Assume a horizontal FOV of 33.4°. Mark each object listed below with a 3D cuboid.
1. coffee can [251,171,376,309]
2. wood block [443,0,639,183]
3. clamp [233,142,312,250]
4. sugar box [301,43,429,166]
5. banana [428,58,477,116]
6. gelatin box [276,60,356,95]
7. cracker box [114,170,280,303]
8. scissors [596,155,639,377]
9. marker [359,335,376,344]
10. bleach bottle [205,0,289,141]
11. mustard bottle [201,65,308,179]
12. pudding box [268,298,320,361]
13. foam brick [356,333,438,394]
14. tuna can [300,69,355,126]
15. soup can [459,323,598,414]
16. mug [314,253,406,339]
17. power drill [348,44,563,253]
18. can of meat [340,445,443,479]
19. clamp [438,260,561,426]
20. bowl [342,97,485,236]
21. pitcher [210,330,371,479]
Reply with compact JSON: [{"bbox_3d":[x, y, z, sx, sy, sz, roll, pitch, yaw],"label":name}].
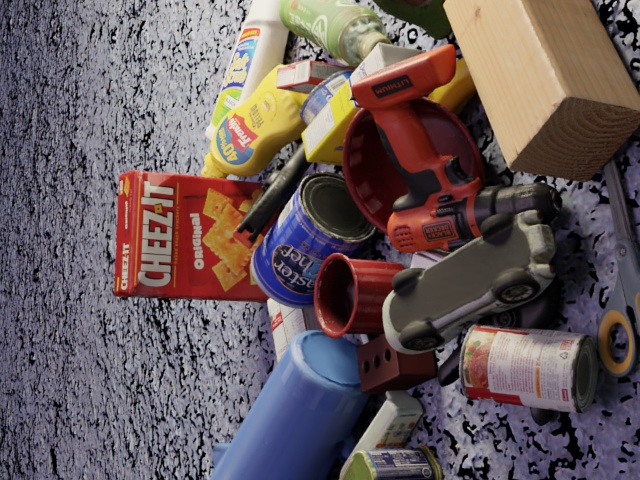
[{"bbox_3d":[-0.008,0.002,1.267,0.140,0.102,0.103,-54,42,43],"label":"coffee can"},{"bbox_3d":[0.192,-0.161,0.937,0.091,0.090,0.206,-55,38,43],"label":"wood block"},{"bbox_3d":[-0.052,-0.064,1.324,0.209,0.036,0.165,-56,7,-32],"label":"clamp"},{"bbox_3d":[0.062,-0.142,1.173,0.177,0.093,0.048,-43,51,51],"label":"sugar box"},{"bbox_3d":[0.132,-0.127,1.102,0.198,0.037,0.069,-56,41,42],"label":"banana"},{"bbox_3d":[-0.003,-0.199,1.315,0.089,0.073,0.030,4,88,61],"label":"gelatin box"},{"bbox_3d":[-0.159,-0.001,1.420,0.072,0.213,0.164,-10,78,60],"label":"cracker box"},{"bbox_3d":[0.248,0.027,0.898,0.096,0.016,0.202,-51,44,45],"label":"scissors"},{"bbox_3d":[0.047,0.089,1.242,0.020,0.020,0.121,-57,40,40],"label":"marker"},{"bbox_3d":[-0.091,-0.247,1.490,0.103,0.068,0.251,39,117,55],"label":"bleach bottle"},{"bbox_3d":[-0.090,-0.140,1.418,0.192,0.058,0.096,-38,61,29],"label":"mustard bottle"},{"bbox_3d":[-0.025,0.108,1.349,0.090,0.039,0.113,-43,52,51],"label":"pudding box"},{"bbox_3d":[0.081,0.131,1.143,0.078,0.051,0.053,-37,54,53],"label":"foam brick"},{"bbox_3d":[0.020,-0.158,1.252,0.034,0.085,0.086,53,135,18],"label":"tuna can"},{"bbox_3d":[0.180,0.110,0.916,0.102,0.068,0.068,3,89,30],"label":"soup can"},{"bbox_3d":[0.045,0.066,1.186,0.117,0.081,0.093,-27,63,56],"label":"mug"},{"bbox_3d":[0.119,-0.082,0.997,0.185,0.057,0.187,-13,104,39],"label":"power drill"},{"bbox_3d":[0.067,0.264,1.117,0.057,0.083,0.102,59,135,46],"label":"can of meat"},{"bbox_3d":[0.183,0.082,0.976,0.120,0.039,0.171,27,106,30],"label":"clamp"},{"bbox_3d":[0.104,-0.077,1.085,0.162,0.055,0.162,16,119,29],"label":"bowl"},{"bbox_3d":[-0.021,0.234,1.252,0.145,0.149,0.243,-102,33,-55],"label":"pitcher"}]
